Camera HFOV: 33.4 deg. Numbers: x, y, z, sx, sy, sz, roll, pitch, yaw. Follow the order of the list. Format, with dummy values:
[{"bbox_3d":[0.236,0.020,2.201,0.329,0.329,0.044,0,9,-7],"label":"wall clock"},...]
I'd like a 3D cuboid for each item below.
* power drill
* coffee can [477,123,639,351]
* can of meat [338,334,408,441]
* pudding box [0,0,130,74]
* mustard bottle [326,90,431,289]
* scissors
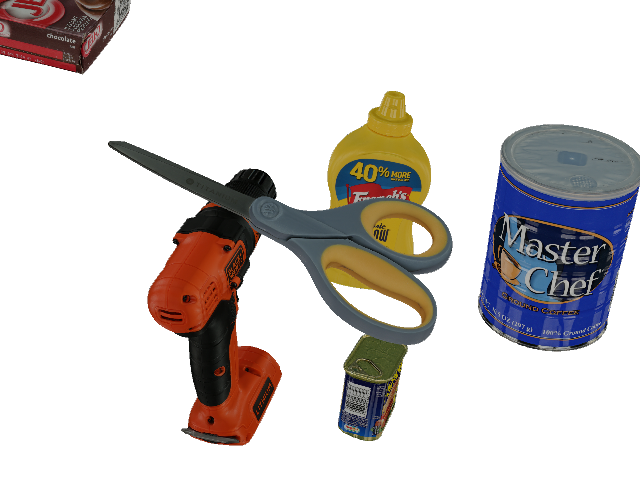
[{"bbox_3d":[-0.074,0.056,0.861,0.057,0.188,0.184,7,37,20],"label":"power drill"},{"bbox_3d":[0.178,-0.003,0.806,0.103,0.140,0.103,2,33,-1],"label":"coffee can"},{"bbox_3d":[0.058,0.168,1.223,0.057,0.084,0.102,14,24,14],"label":"can of meat"},{"bbox_3d":[-0.204,-0.176,0.817,0.090,0.039,0.113,14,36,3],"label":"pudding box"},{"bbox_3d":[0.053,-0.048,0.999,0.096,0.192,0.058,9,28,-2],"label":"mustard bottle"},{"bbox_3d":[-0.011,-0.020,0.588,0.096,0.202,0.016,-43,-16,-34],"label":"scissors"}]
